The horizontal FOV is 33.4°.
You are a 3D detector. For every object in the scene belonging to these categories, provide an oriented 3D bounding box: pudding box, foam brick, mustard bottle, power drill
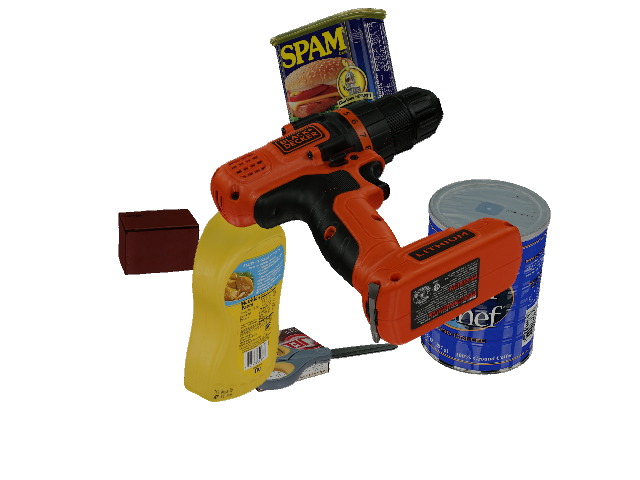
[{"bbox_3d":[-0.057,0.157,1.422,0.113,0.039,0.090,-14,23,-30],"label":"pudding box"},{"bbox_3d":[-0.171,0.000,1.123,0.078,0.051,0.053,-4,23,-17],"label":"foam brick"},{"bbox_3d":[-0.069,0.035,0.898,0.058,0.192,0.096,22,28,31],"label":"mustard bottle"},{"bbox_3d":[0.045,-0.026,0.705,0.184,0.057,0.188,-27,45,-20],"label":"power drill"}]

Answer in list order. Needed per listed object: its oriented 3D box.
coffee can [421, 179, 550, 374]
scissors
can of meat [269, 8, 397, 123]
[{"bbox_3d":[0.143,0.031,0.937,0.103,0.140,0.103,0,31,0],"label":"coffee can"},{"bbox_3d":[-0.003,0.140,1.213,0.201,0.016,0.096,2,24,-7],"label":"scissors"},{"bbox_3d":[0.013,-0.140,0.900,0.102,0.084,0.057,-11,0,38],"label":"can of meat"}]
